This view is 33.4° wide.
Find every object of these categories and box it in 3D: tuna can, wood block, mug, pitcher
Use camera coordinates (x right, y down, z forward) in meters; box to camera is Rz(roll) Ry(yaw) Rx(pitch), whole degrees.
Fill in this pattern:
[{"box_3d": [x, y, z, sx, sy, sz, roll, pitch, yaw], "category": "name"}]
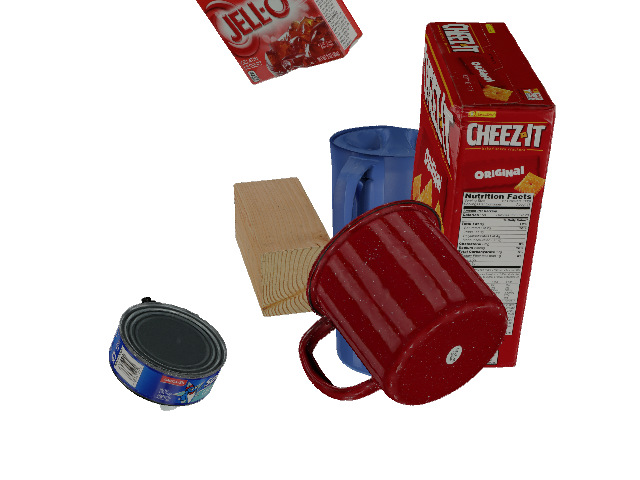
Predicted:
[{"box_3d": [-0.117, 0.087, 0.815, 0.086, 0.034, 0.086, 20, 27, -11], "category": "tuna can"}, {"box_3d": [-0.049, 0.003, 1.357, 0.090, 0.090, 0.206, -6, 28, -12], "category": "wood block"}, {"box_3d": [0.041, 0.045, 0.602, 0.117, 0.082, 0.093, -35, -36, -3], "category": "mug"}, {"box_3d": [0.067, 0.013, 1.066, 0.149, 0.243, 0.145, -4, 19, -14], "category": "pitcher"}]

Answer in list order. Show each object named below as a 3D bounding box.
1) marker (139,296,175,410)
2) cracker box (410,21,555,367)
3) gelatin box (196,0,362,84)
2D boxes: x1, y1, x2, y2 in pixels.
[{"box_3d": [-0.167, 0.116, 1.098, 0.020, 0.121, 0.020, -10, 14, 2], "category": "marker"}, {"box_3d": [0.111, -0.036, 0.805, 0.072, 0.214, 0.164, -1, 31, -4], "category": "cracker box"}, {"box_3d": [-0.029, -0.144, 0.681, 0.089, 0.073, 0.030, -8, 37, 44], "category": "gelatin box"}]
